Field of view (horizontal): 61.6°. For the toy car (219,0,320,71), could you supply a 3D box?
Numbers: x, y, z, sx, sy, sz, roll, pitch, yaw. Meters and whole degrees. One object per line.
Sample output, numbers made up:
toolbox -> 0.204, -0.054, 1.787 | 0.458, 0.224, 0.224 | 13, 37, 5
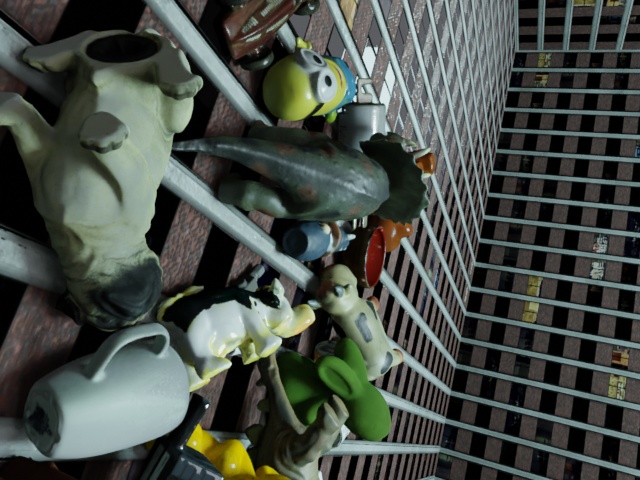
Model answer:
toy car -> -0.048, -0.268, 0.598 | 0.089, 0.053, 0.202 | 79, 29, -44

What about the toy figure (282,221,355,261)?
toy figure -> 0.000, -0.002, 0.781 | 0.154, 0.064, 0.057 | -7, 90, -65

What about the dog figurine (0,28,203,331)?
dog figurine -> -0.149, -0.044, 0.411 | 0.172, 0.121, 0.190 | -55, 160, -40

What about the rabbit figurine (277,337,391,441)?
rabbit figurine -> 0.023, 0.221, 0.774 | 0.121, 0.170, 0.159 | -32, 127, -61

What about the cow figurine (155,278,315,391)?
cow figurine -> -0.085, 0.082, 0.563 | 0.167, 0.068, 0.098 | -18, 73, -45

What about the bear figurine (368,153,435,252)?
bear figurine -> 0.145, -0.060, 1.016 | 0.120, 0.132, 0.195 | -30, 119, -57

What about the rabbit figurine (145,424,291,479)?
rabbit figurine -> -0.088, 0.265, 0.537 | 0.162, 0.173, 0.122 | 61, 40, -49

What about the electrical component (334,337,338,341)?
electrical component -> 0.042, 0.221, 0.973 | 0.078, 0.045, 0.102 | -47, 140, -54

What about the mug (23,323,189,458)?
mug -> -0.163, 0.118, 0.418 | 0.107, 0.081, 0.109 | -5, 129, -57

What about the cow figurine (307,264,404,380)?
cow figurine -> 0.051, 0.130, 0.861 | 0.127, 0.085, 0.195 | -6, 71, -65

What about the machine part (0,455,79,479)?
machine part -> -0.220, 0.267, 0.345 | 0.201, 0.087, 0.200 | -53, 144, -50

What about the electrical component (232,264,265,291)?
electrical component -> -0.091, 0.075, 0.650 | 0.094, 0.021, 0.063 | -53, 143, -46

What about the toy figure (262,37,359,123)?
toy figure -> -0.006, -0.191, 0.681 | 0.089, 0.082, 0.180 | -50, 176, 23

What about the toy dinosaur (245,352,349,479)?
toy dinosaur -> -0.010, 0.358, 0.638 | 0.105, 0.199, 0.471 | 33, 32, -64

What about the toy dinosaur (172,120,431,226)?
toy dinosaur -> 0.017, -0.072, 0.636 | 0.405, 0.192, 0.131 | -18, 112, -65

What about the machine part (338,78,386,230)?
machine part -> 0.065, -0.134, 0.867 | 0.079, 0.079, 0.243 | -33, 128, -60

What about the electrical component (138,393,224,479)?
electrical component -> -0.119, 0.195, 0.458 | 0.047, 0.075, 0.119 | 38, 67, -22
